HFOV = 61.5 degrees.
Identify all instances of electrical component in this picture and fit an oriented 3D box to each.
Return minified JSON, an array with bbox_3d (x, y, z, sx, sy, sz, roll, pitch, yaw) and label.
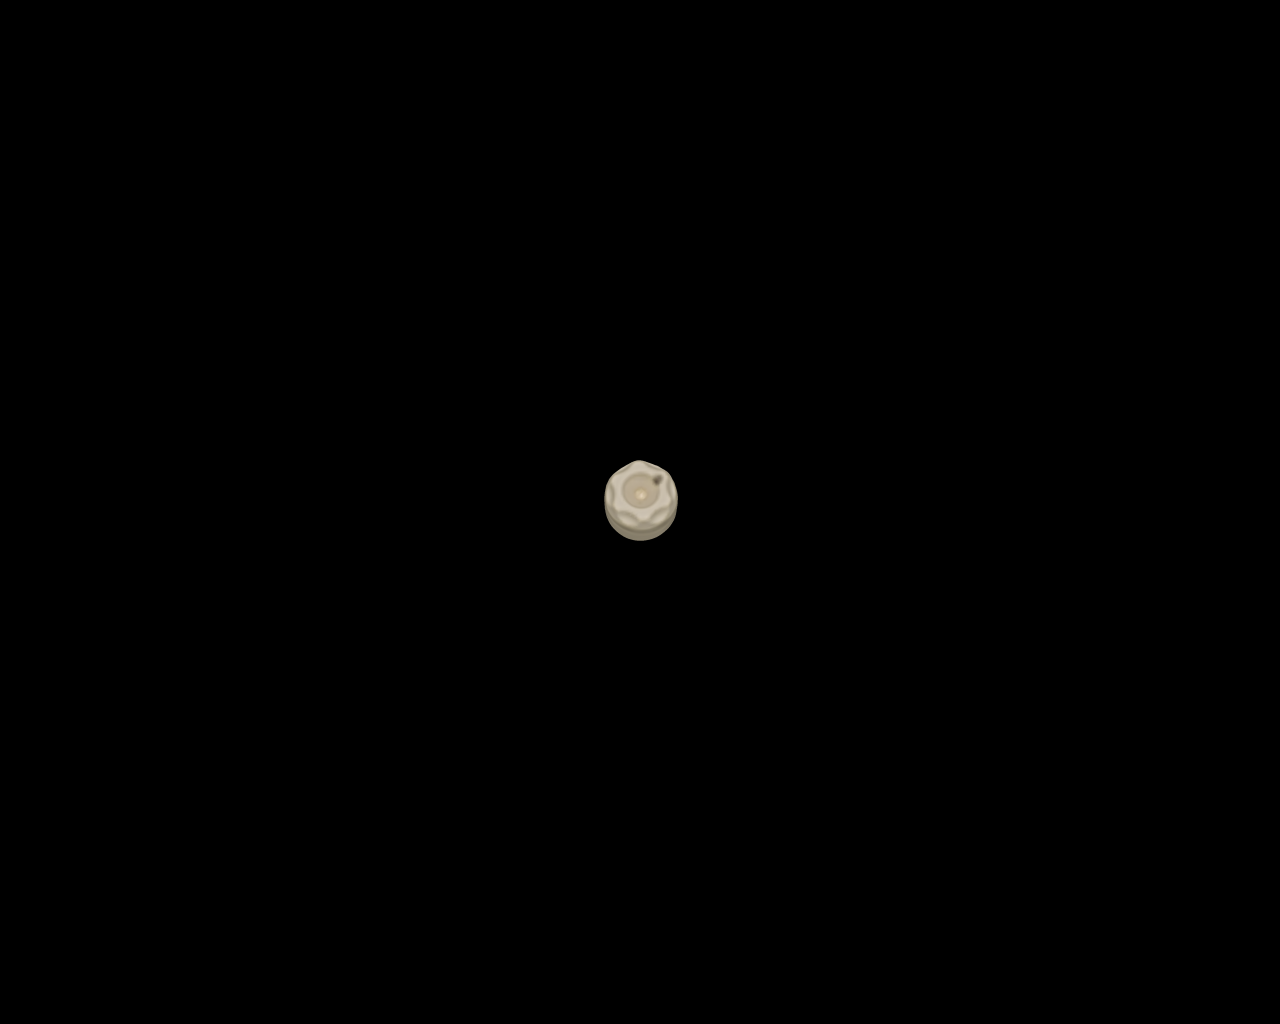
[{"bbox_3d":[0.001,-0.003,0.650,0.043,0.043,0.062,0,-20,0],"label":"electrical component"}]
